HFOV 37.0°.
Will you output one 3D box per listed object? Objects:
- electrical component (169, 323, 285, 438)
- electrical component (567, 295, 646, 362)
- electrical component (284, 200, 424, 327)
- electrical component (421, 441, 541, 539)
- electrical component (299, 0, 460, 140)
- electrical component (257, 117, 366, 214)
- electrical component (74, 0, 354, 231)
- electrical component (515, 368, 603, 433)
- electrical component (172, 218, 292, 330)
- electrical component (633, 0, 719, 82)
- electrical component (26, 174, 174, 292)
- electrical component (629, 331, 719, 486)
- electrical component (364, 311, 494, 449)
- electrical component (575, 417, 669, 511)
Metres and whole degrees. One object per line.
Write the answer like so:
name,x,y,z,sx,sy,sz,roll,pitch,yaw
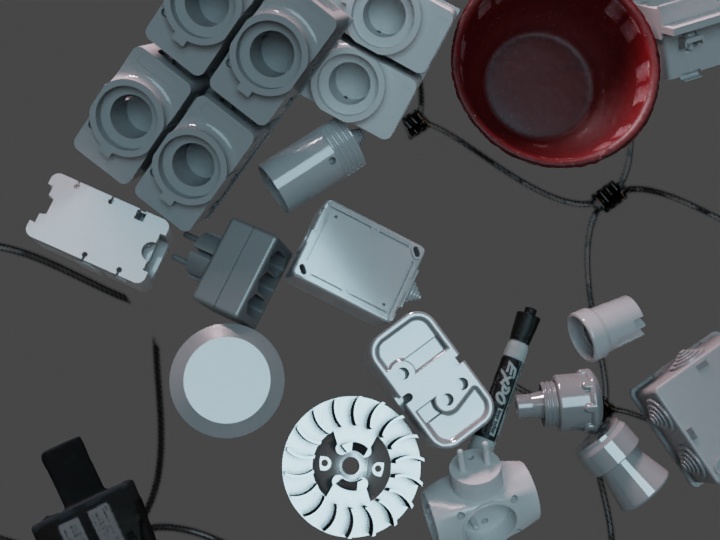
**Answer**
electrical component,-0.095,0.080,0.772,0.080,0.051,0.080,1,81,-6
electrical component,0.187,0.043,0.813,0.046,0.040,0.040,-21,84,-14
electrical component,0.000,0.000,0.793,0.096,0.061,0.061,27,78,-7
electrical component,0.084,0.155,0.770,0.077,0.044,0.079,-15,122,-8
electrical component,-0.034,-0.188,0.794,0.186,0.060,0.105,29,109,-1
electrical component,-0.031,-0.082,0.808,0.081,0.043,0.043,-34,86,-10
electrical component,-0.106,-0.131,0.755,0.105,0.060,0.186,38,109,-2
electrical component,0.147,0.099,0.798,0.062,0.048,0.048,-5,81,2
electrical component,-0.101,-0.004,0.787,0.077,0.047,0.065,24,81,15
electrical component,0.283,-0.194,0.844,0.121,0.078,0.063,-18,112,-8
electrical component,-0.186,-0.025,0.778,0.089,0.055,0.050,24,79,-1
electrical component,0.268,0.103,0.806,0.100,0.048,0.099,-33,86,-10
electrical component,0.048,0.081,0.782,0.054,0.059,0.095,-36,86,-10
electrical component,0.193,0.143,0.794,0.045,0.045,0.055,-40,86,-10
